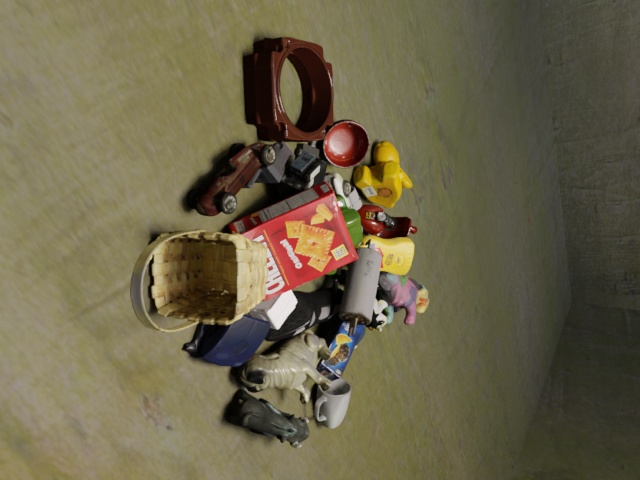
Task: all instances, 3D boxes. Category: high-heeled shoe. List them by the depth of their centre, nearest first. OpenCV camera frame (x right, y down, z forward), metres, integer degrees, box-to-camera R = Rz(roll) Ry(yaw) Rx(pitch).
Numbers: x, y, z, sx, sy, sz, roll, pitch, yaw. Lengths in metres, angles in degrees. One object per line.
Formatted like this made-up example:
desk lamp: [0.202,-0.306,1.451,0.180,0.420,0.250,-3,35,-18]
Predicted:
high-heeled shoe: [-0.033,0.177,1.225,0.249,0.086,0.145,-34,151,-28]

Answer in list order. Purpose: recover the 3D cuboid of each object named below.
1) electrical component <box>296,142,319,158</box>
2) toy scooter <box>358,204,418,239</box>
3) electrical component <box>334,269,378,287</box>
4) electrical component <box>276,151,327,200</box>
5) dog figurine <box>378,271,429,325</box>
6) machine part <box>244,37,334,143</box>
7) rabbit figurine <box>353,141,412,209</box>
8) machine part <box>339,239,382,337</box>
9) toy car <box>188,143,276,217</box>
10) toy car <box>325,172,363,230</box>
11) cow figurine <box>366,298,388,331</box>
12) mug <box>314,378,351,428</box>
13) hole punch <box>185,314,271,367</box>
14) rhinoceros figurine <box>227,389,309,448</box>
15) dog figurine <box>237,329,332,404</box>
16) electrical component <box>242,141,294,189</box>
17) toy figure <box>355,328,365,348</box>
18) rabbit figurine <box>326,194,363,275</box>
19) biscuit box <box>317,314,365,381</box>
electrical component: [-0.030,-0.190,1.204,0.063,0.021,0.094,14,82,-52]
toy scooter: [0.172,-0.041,1.394,0.183,0.135,0.075,25,75,-50]
electrical component: [0.094,0.098,1.342,0.078,0.102,0.045,42,58,-60]
electrical component: [-0.039,-0.117,1.129,0.115,0.058,0.134,-51,161,-40]
dog figurine: [0.218,0.119,1.500,0.191,0.109,0.219,-38,121,-43]
machine part: [-0.057,-0.303,1.104,0.201,0.087,0.200,-11,103,-51]
rabbit figurine: [0.179,-0.180,1.410,0.162,0.122,0.173,40,43,-40]
machine part: [0.095,0.106,1.246,0.079,0.079,0.243,45,50,-45]
toy car: [-0.159,-0.120,0.983,0.202,0.089,0.053,-56,138,-31]
toy car: [0.046,-0.067,1.274,0.056,0.074,0.201,-48,129,-43]
cow figurine: [0.130,0.191,1.410,0.167,0.068,0.098,62,40,-36]
mug: [0.025,0.402,1.295,0.109,0.081,0.107,-24,123,-55]
hole punch: [-0.167,0.182,1.013,0.142,0.092,0.115,31,73,-54]
rhinoceros figurine: [-0.099,0.368,1.102,0.190,0.112,0.073,39,61,-39]
dog figurine: [-0.083,0.245,1.136,0.190,0.121,0.172,27,29,-29]
electrical component: [-0.111,-0.138,1.059,0.047,0.075,0.119,50,51,-42]
toy figure: [0.053,0.256,1.334,0.154,0.064,0.057,-28,155,-43]
rabbit figurine: [-0.002,-0.004,1.195,0.170,0.121,0.158,-23,137,-13]
biscuit box: [0.049,0.234,1.265,0.059,0.063,0.203,39,50,-10]
